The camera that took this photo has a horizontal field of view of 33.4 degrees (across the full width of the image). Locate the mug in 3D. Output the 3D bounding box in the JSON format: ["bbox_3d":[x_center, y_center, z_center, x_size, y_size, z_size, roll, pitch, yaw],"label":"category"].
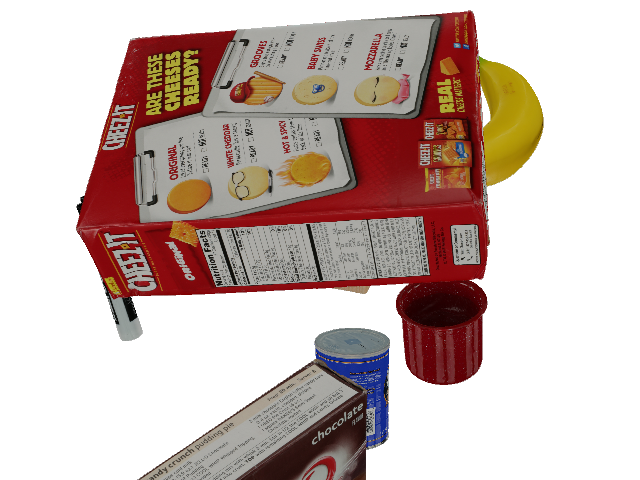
[{"bbox_3d":[0.132,0.089,1.116,0.093,0.081,0.117,11,37,24],"label":"mug"}]

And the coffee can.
[{"bbox_3d":[0.044,0.203,1.466,0.103,0.140,0.103,-1,15,0],"label":"coffee can"}]

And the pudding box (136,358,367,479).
[{"bbox_3d":[-0.028,0.120,0.490,0.039,0.090,0.113,30,47,34],"label":"pudding box"}]

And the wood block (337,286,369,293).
[{"bbox_3d":[0.012,-0.069,0.922,0.091,0.206,0.090,10,32,15],"label":"wood block"}]

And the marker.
[{"bbox_3d":[-0.165,0.021,0.832,0.020,0.121,0.020,-12,20,4],"label":"marker"}]

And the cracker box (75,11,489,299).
[{"bbox_3d":[-0.014,-0.050,0.614,0.214,0.164,0.072,-4,-43,9],"label":"cracker box"}]

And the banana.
[{"bbox_3d":[0.122,-0.080,0.754,0.069,0.037,0.197,9,32,7],"label":"banana"}]
